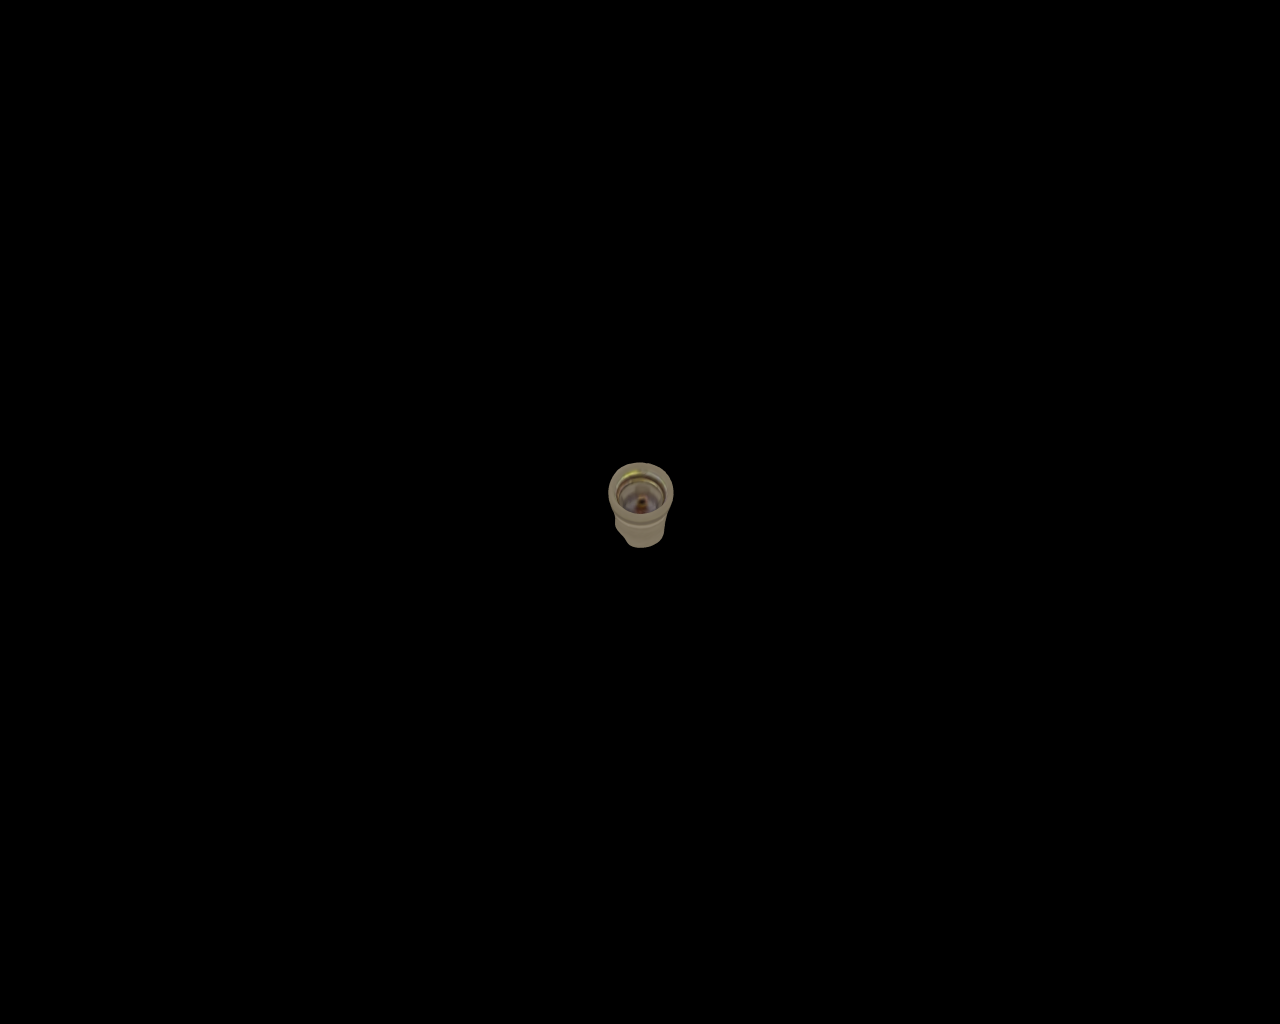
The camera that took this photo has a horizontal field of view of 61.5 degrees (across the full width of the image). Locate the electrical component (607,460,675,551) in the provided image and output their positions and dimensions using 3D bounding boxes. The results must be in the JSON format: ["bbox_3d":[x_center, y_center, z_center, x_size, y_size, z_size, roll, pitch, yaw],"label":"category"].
[{"bbox_3d":[0.001,-0.003,0.650,0.040,0.040,0.046,0,-32,0],"label":"electrical component"}]
